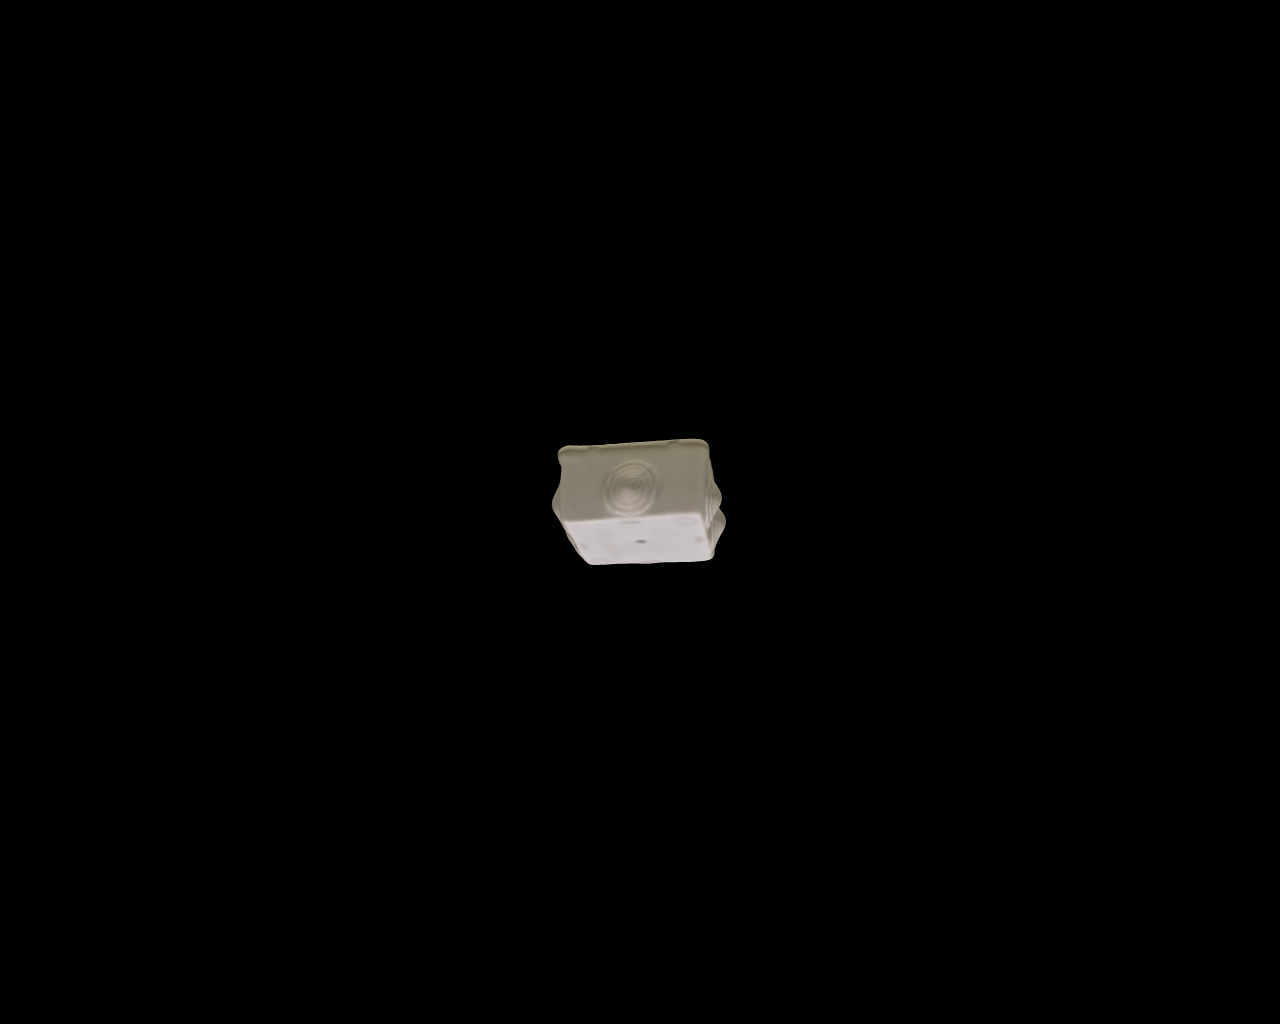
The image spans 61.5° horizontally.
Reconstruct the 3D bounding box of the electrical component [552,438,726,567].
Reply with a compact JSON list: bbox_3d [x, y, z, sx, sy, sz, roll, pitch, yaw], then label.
[{"bbox_3d":[0.001,-0.003,0.650,0.100,0.048,0.099,-3,-22,7],"label":"electrical component"}]
